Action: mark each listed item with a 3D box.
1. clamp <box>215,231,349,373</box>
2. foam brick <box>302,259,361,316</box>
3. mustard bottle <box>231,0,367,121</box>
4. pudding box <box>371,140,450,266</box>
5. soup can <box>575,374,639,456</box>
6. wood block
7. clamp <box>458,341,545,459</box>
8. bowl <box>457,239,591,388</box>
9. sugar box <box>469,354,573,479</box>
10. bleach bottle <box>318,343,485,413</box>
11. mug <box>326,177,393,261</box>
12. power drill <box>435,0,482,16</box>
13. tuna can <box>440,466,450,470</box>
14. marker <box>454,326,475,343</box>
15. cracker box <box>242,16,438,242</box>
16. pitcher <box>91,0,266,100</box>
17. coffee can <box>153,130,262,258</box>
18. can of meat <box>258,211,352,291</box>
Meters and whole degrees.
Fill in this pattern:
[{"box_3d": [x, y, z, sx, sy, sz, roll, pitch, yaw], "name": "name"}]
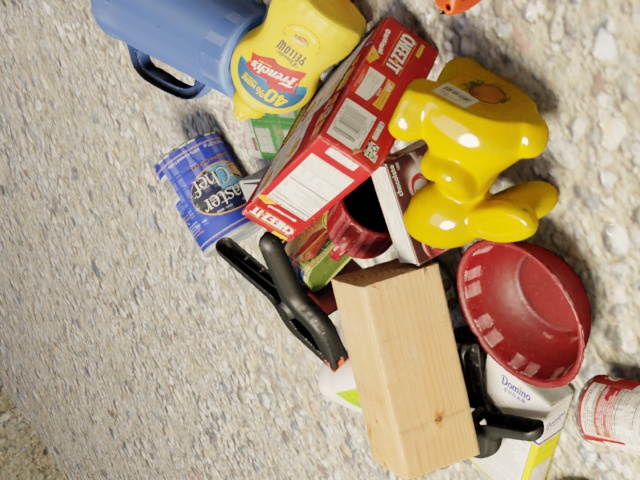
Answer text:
[{"box_3d": [-0.040, 0.070, 1.274, 0.210, 0.036, 0.165, 55, 160, -20], "name": "clamp"}, {"box_3d": [0.007, 0.057, 1.326, 0.053, 0.078, 0.051, 42, 147, 29], "name": "foam brick"}, {"box_3d": [-0.040, -0.189, 1.125, 0.096, 0.058, 0.192, 35, 134, -11], "name": "mustard bottle"}, {"box_3d": [0.107, -0.042, 1.082, 0.039, 0.089, 0.113, -1, 113, 58], "name": "pudding box"}, {"box_3d": [0.297, 0.166, 0.986, 0.102, 0.068, 0.068, 5, 119, 55], "name": "soup can"}, {"box_3d": [0.088, 0.130, 1.109, 0.090, 0.090, 0.206, -169, 64, -70], "name": "wood block"}, {"box_3d": [0.165, 0.178, 1.137, 0.120, 0.039, 0.172, 61, 152, 13], "name": "clamp"}, {"box_3d": [0.210, 0.062, 1.045, 0.162, 0.055, 0.162, 37, 142, 35], "name": "bowl"}, {"box_3d": [0.214, 0.200, 1.164, 0.093, 0.048, 0.176, 42, 142, 33], "name": "sugar box"}, {"box_3d": [0.101, 0.156, 1.257, 0.102, 0.068, 0.251, 28, 155, -20], "name": "bleach bottle"}, {"box_3d": [0.048, -0.021, 1.169, 0.093, 0.117, 0.082, 36, 152, 2], "name": "mug"}, {"box_3d": [0.074, -0.296, 0.936, 0.188, 0.057, 0.184, 37, 139, 27], "name": "power drill"}, {"box_3d": [0.142, 0.237, 1.313, 0.086, 0.033, 0.086, 37, 142, 36], "name": "tuna can"}, {"box_3d": [0.139, 0.112, 1.231, 0.121, 0.020, 0.020, -16, 101, 59], "name": "marker"}, {"box_3d": [0.017, -0.106, 1.087, 0.072, 0.164, 0.214, 34, 152, -10], "name": "cracker box"}, {"box_3d": [-0.152, -0.250, 1.270, 0.243, 0.145, 0.149, 35, 174, 34], "name": "pitcher"}, {"box_3d": [-0.145, -0.061, 1.437, 0.140, 0.102, 0.103, 59, 150, 5], "name": "coffee can"}, {"box_3d": [-0.009, 0.002, 1.282, 0.084, 0.102, 0.057, 36, 167, 32], "name": "can of meat"}]
